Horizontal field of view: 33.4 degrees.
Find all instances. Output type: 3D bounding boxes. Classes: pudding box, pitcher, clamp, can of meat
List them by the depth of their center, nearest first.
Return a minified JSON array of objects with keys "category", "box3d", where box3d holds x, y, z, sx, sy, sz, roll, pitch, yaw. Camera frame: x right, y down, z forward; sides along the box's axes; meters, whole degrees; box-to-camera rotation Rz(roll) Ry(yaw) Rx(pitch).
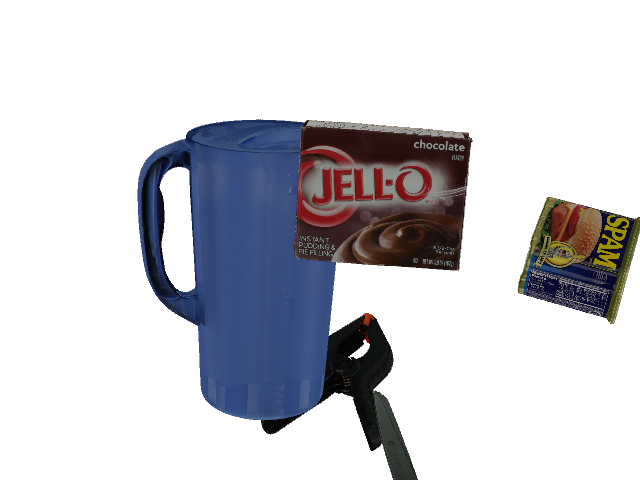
[{"category":"pudding box","box3d":[0.041,-0.031,0.711,0.113,0.090,0.039,4,16,2]},{"category":"pitcher","box3d":[-0.058,0.023,0.900,0.149,0.243,0.144,11,19,26]},{"category":"can of meat","box3d":[0.223,0.014,0.915,0.084,0.057,0.102,16,45,16]},{"category":"clamp","box3d":[0.032,0.138,1.038,0.120,0.039,0.171,16,46,25]}]

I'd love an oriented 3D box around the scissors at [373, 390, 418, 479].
[{"category":"scissors","box3d":[0.071,0.154,0.596,0.096,0.016,0.201,7,31,3]}]
